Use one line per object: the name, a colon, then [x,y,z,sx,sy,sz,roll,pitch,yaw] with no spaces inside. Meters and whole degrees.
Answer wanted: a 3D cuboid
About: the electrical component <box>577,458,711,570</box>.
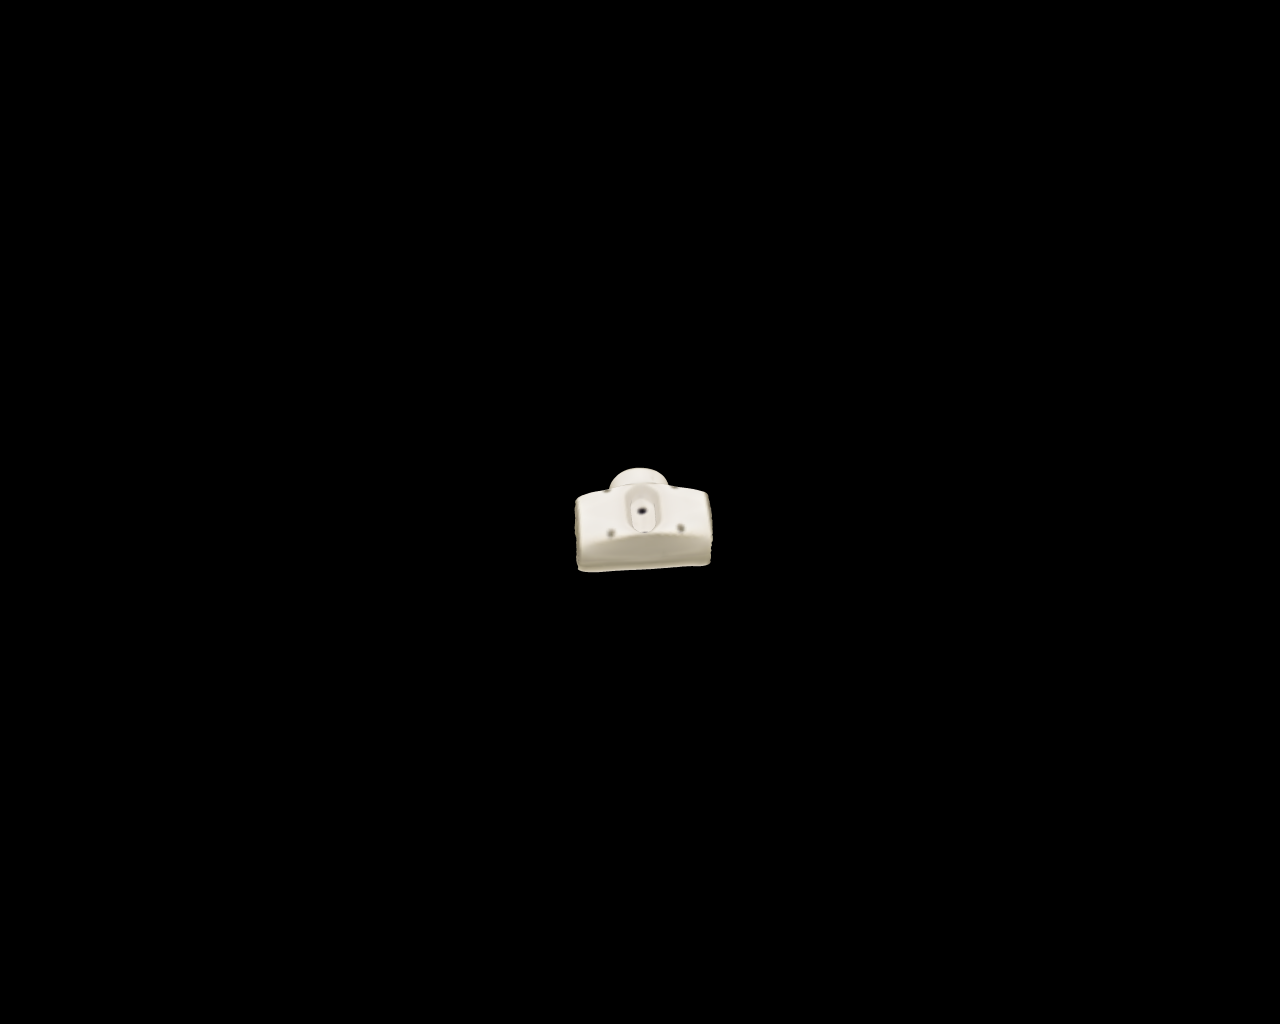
electrical component: [0.001,-0.003,0.650,0.077,0.079,0.043,-2,-40,-2]
